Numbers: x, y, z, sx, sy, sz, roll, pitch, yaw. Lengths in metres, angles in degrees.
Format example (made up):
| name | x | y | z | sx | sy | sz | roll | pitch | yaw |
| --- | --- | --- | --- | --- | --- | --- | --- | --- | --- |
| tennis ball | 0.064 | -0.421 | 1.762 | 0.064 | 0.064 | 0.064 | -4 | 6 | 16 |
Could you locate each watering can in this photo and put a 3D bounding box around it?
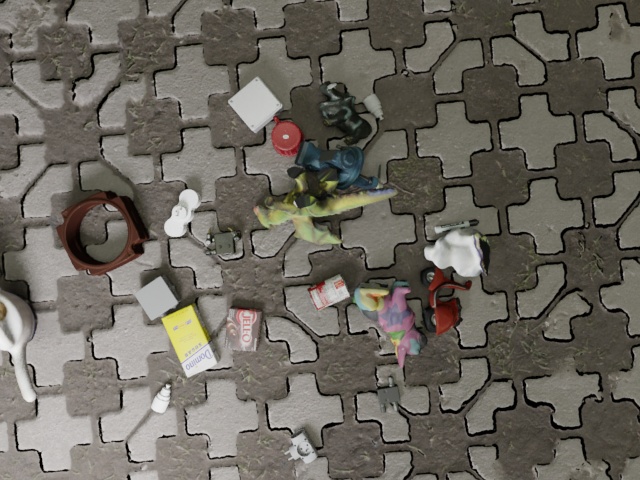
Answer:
| name | x | y | z | sx | sy | sz | roll | pitch | yaw |
| --- | --- | --- | --- | --- | --- | --- | --- | --- | --- |
| watering can | -0.799 | 0.246 | 1.333 | 0.105 | 0.348 | 0.223 | -25 | -1 | -17 |

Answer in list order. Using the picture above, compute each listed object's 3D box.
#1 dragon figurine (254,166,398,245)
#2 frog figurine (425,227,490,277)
| name | x | y | z | sx | sy | sz | roll | pitch | yaw |
| --- | --- | --- | --- | --- | --- | --- | --- | --- | --- |
| dragon figurine | 0.004 | -0.067 | 1.335 | 0.410 | 0.125 | 0.237 | 7 | -31 | 17 |
| frog figurine | 0.369 | 0.036 | 1.384 | 0.158 | 0.135 | 0.125 | -9 | 29 | 37 |
